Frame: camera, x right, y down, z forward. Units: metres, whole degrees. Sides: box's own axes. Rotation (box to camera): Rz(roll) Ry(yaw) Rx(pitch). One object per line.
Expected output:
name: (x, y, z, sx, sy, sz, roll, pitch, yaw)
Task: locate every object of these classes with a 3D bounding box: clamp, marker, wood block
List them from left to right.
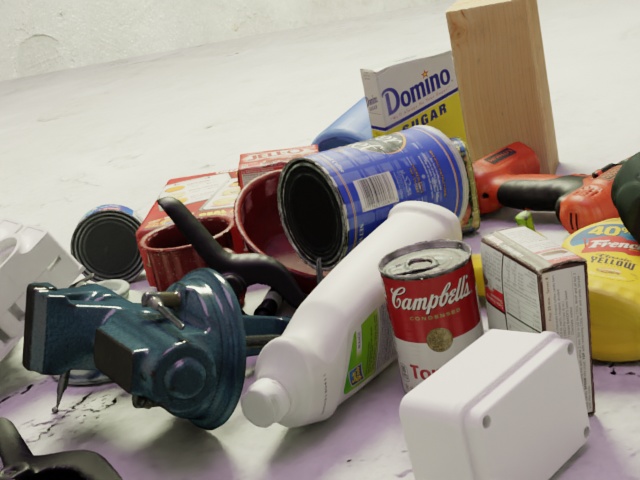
clamp: (-0.208, 0.170, 0.739, 0.210, 0.036, 0.164, -5, 21, 25)
clamp: (-0.082, 0.033, 0.922, 0.171, 0.120, 0.039, 10, 6, -8)
marker: (-0.039, 0.049, 1.015, 0.020, 0.020, 0.121, -7, 20, 16)
wood block: (0.208, -0.170, 1.202, 0.091, 0.206, 0.090, -6, 19, 20)

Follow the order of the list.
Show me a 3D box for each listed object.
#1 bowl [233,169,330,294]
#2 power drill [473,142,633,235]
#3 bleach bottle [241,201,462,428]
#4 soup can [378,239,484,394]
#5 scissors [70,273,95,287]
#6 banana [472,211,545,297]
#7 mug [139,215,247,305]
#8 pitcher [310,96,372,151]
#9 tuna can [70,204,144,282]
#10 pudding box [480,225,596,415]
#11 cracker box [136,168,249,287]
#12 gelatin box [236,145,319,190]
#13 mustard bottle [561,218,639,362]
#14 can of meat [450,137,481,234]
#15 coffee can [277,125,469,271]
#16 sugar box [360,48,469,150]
bowl: (-0.007, 0.001, 1.016, 0.162, 0.055, 0.162, 8, 40, -7)
power drill: (0.257, -0.062, 1.088, 0.184, 0.057, 0.188, -26, 23, -35)
bleach bottle: (0.025, 0.060, 0.808, 0.068, 0.102, 0.250, 12, 29, 31)
soup can: (0.084, 0.059, 0.774, 0.068, 0.102, 0.068, -11, 18, 4)
scissors: (-0.280, 0.068, 1.026, 0.202, 0.016, 0.096, -27, 5, 15)
banana: (0.137, 0.018, 0.905, 0.037, 0.069, 0.198, -38, 8, -29)
mug: (-0.110, 0.030, 1.015, 0.117, 0.081, 0.093, 6, 25, 43)
pitcher: (0.080, -0.118, 1.283, 0.145, 0.149, 0.242, 24, 36, 22)
tuna can: (-0.226, 0.005, 1.159, 0.086, 0.086, 0.034, -13, 17, -3)
pudding box: (0.148, 0.056, 0.727, 0.039, 0.113, 0.090, -15, 19, -14)
cracker box: (-0.099, -0.022, 1.180, 0.164, 0.072, 0.213, -9, 18, 5)
gelatin box: (-0.044, -0.078, 1.154, 0.089, 0.030, 0.073, -6, 18, 1)
mustard bottle: (0.233, 0.027, 0.838, 0.096, 0.058, 0.191, 10, 25, 22)
can of meat: (0.110, -0.048, 1.077, 0.084, 0.102, 0.057, -13, 17, -9)
coffee can: (0.047, -0.039, 0.955, 0.140, 0.103, 0.103, -18, 18, -32)
sugar box: (0.106, -0.105, 1.123, 0.093, 0.176, 0.048, -18, 19, -18)
